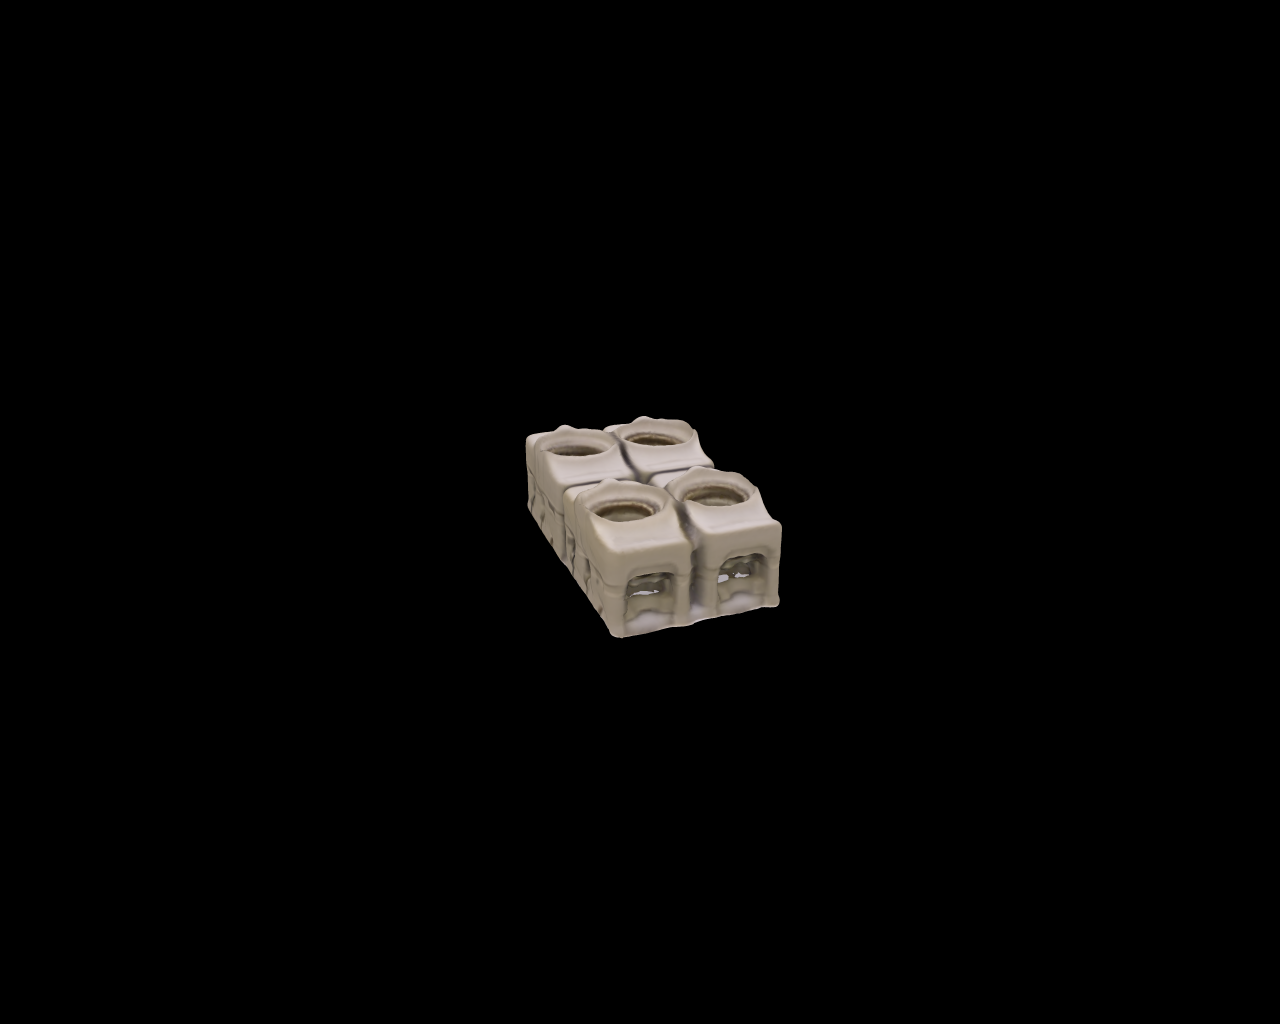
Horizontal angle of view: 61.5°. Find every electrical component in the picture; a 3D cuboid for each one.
[{"bbox_3d":[0.001,-0.003,0.650,0.105,0.060,0.186,-8,26,-18],"label":"electrical component"}]
